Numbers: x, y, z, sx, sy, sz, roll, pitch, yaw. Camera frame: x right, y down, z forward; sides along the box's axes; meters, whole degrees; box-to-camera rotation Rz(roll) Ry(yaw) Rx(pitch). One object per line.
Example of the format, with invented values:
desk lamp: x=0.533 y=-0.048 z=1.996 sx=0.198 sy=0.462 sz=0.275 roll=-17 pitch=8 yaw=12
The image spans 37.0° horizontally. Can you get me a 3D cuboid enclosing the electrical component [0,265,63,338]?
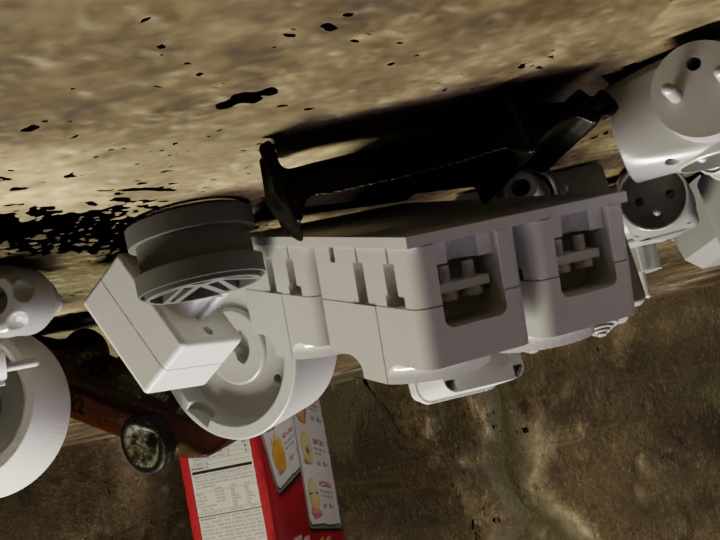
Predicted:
electrical component: x=-0.167 y=0.016 z=0.535 sx=0.035 sy=0.035 sz=0.061 roll=-15 pitch=175 yaw=10

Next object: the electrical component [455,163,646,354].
electrical component: x=0.108 y=-0.005 z=0.627 sx=0.100 sy=0.099 sz=0.048 roll=-13 pitch=160 yaw=0

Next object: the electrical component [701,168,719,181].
electrical component: x=0.197 y=-0.065 z=0.582 sx=0.061 sy=0.035 sz=0.035 roll=-6 pitch=170 yaw=-32

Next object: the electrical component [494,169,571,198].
electrical component: x=0.089 y=-0.036 z=0.573 sx=0.048 sy=0.048 sz=0.062 roll=-15 pitch=165 yaw=12

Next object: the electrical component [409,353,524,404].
electrical component: x=0.071 y=0.043 z=0.847 sx=0.078 sy=0.113 sz=0.057 roll=-9 pitch=169 yaw=-28

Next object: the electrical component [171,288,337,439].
electrical component: x=-0.064 y=0.043 z=0.656 sx=0.108 sy=0.108 sz=0.060 roll=-19 pitch=177 yaw=35

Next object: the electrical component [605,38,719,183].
electrical component: x=0.136 y=-0.067 z=0.419 sx=0.077 sy=0.044 sz=0.079 roll=-17 pitch=172 yaw=24

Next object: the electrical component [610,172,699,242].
electrical component: x=0.174 y=-0.039 z=0.694 sx=0.079 sy=0.043 sz=0.077 roll=-15 pitch=172 yaw=19

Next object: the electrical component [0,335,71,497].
electrical component: x=-0.234 y=0.081 z=0.638 sx=0.108 sy=0.108 sz=0.060 roll=-14 pitch=166 yaw=2

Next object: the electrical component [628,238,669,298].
electrical component: x=0.200 y=-0.015 z=0.793 sx=0.047 sy=0.075 sz=0.083 roll=-13 pitch=172 yaw=-7

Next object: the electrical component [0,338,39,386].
electrical component: x=-0.207 y=0.045 z=0.559 sx=0.077 sy=0.065 sz=0.047 roll=-9 pitch=171 yaw=-28

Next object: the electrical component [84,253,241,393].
electrical component: x=-0.093 y=0.014 z=0.563 sx=0.076 sy=0.065 sz=0.047 roll=-49 pitch=156 yaw=23

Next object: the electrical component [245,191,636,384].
electrical component: x=0.026 y=0.005 z=0.503 sx=0.105 sy=0.060 sz=0.186 roll=-13 pitch=-173 yaw=-26
